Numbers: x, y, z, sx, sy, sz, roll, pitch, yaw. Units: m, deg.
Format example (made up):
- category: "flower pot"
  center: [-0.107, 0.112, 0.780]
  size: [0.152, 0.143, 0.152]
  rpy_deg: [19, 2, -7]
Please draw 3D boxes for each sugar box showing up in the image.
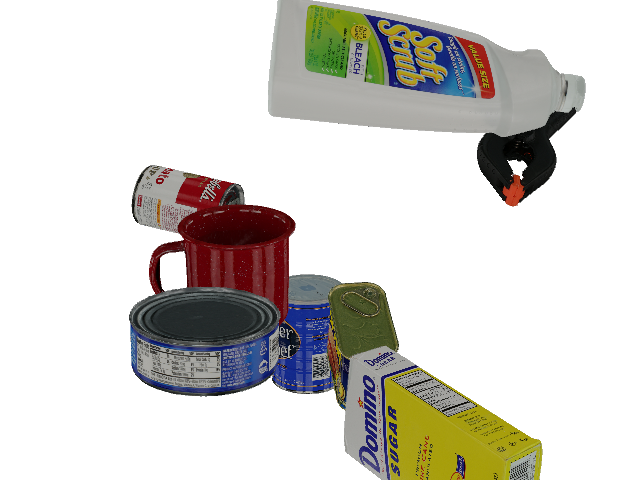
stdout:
- category: "sugar box"
  center: [0.087, 0.159, 0.818]
  size: [0.048, 0.093, 0.176]
  rpy_deg: [-14, 27, -37]

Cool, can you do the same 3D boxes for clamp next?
- category: "clamp"
  center: [0.192, -0.107, 1.090]
  size: [0.120, 0.039, 0.171]
  rpy_deg: [12, 45, 14]

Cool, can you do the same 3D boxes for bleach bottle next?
- category: "bleach bottle"
  center: [0.086, -0.137, 0.863]
  size: [0.251, 0.102, 0.068]
  rpy_deg: [5, -26, -1]

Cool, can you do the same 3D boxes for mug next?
- category: "mug"
  center: [-0.078, 0.026, 0.852]
  size: [0.117, 0.081, 0.093]
  rpy_deg: [-4, 23, -11]

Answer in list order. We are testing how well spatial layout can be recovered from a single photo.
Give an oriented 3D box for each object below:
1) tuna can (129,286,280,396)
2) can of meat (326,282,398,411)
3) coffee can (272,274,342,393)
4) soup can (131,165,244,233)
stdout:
- category: "tuna can"
  center: [-0.066, 0.057, 0.611]
  size: [0.086, 0.034, 0.086]
  rpy_deg: [1, 18, -1]
- category: "can of meat"
  center: [0.038, 0.106, 1.041]
  size: [0.057, 0.084, 0.102]
  rpy_deg: [-4, 42, -8]
- category: "coffee can"
  center: [-0.018, 0.130, 1.502]
  size: [0.103, 0.140, 0.103]
  rpy_deg: [0, 19, 0]
- category: "soup can"
  center: [-0.141, -0.038, 1.138]
  size: [0.102, 0.068, 0.068]
  rpy_deg: [14, 4, 16]
